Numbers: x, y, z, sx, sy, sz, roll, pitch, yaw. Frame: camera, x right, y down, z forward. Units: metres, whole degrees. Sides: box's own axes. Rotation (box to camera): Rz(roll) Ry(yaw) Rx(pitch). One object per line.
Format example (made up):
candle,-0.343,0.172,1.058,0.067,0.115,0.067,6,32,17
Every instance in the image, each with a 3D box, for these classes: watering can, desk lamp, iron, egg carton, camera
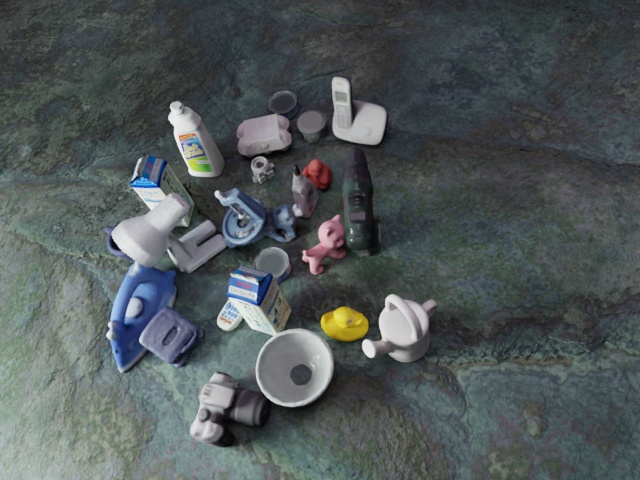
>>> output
watering can,0.166,0.178,1.160,0.100,0.194,0.173,25,69,23
desk lamp,-0.355,-0.011,1.356,0.203,0.214,0.117,-37,61,-10
iron,-0.431,0.163,1.314,0.118,0.142,0.258,8,63,15
egg carton,-0.152,-0.281,1.553,0.150,0.069,0.107,-12,59,4
camera,-0.181,0.354,1.182,0.136,0.101,0.143,8,63,15

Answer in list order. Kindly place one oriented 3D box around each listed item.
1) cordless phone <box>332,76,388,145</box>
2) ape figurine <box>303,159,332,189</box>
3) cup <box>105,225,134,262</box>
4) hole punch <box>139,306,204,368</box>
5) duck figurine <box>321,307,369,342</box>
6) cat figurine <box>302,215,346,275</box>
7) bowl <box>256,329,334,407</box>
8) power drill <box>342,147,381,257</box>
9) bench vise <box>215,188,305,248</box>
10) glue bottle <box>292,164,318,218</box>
cordless phone,0.098,-0.336,1.468,0.147,0.185,0.094,13,64,18
ape figurine,-0.007,-0.171,1.450,0.076,0.092,0.077,-33,60,-8
cup,-0.481,0.011,1.436,0.117,0.095,0.092,25,68,23
hole punch,-0.333,0.218,1.293,0.100,0.091,0.109,26,69,23
duck figurine,0.051,0.174,1.247,0.104,0.086,0.077,3,62,13
cat figurine,0.012,0.005,1.332,0.128,0.118,0.067,-36,60,-10
bowl,-0.047,0.278,1.214,0.167,0.075,0.167,-5,60,8
power drill,0.092,-0.064,1.302,0.075,0.209,0.229,-5,60,9
bench vise,-0.151,-0.072,1.347,0.207,0.220,0.121,-27,59,-5
glue bottle,-0.043,-0.126,1.384,0.037,0.173,0.078,11,64,17
